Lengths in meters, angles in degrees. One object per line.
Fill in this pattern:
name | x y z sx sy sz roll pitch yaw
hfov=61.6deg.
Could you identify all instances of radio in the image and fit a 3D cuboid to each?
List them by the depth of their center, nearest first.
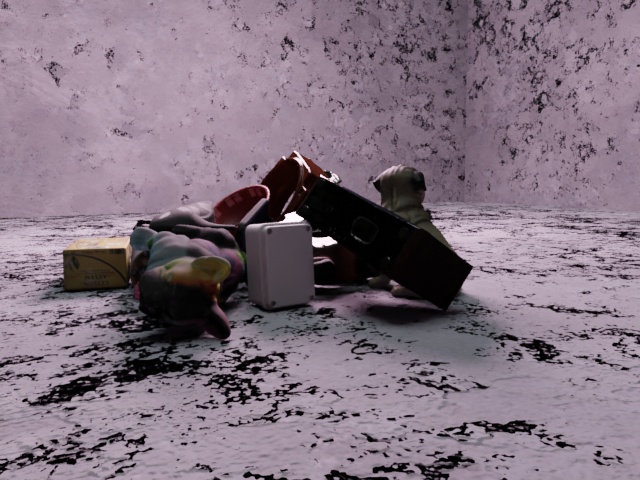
radio | 0.077 -0.002 0.720 0.131 0.073 0.230 29 3 -45

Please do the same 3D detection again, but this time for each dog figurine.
dog figurine | -0.143 0.048 0.663 0.191 0.108 0.219 -2 11 -37
dog figurine | 0.150 -0.017 0.805 0.121 0.190 0.173 -7 11 -42

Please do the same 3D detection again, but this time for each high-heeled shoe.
high-heeled shoe | -0.244 -0.024 0.925 0.145 0.086 0.249 -3 4 -30

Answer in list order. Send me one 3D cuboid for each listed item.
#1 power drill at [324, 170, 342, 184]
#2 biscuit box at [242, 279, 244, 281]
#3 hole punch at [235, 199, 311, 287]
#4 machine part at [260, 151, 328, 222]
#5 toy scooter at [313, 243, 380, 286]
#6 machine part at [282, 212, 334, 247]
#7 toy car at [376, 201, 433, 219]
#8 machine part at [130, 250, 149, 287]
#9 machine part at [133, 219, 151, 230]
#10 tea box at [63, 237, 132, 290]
power drill | -0.042 -0.082 1.378 0.232 0.207 0.086 8 21 -19
biscuit box | -0.146 0.037 0.920 0.059 0.062 0.202 2 7 25
hole punch | -0.078 0.014 0.842 0.092 0.115 0.142 20 36 5
machine part | -0.071 -0.083 1.190 0.087 0.201 0.201 32 15 -32
toy scooter | 0.014 0.035 0.886 0.184 0.075 0.135 -12 9 -40
machine part | -0.002 -0.003 1.020 0.179 0.056 0.179 1 29 -1
toy car | 0.210 -0.043 1.390 0.161 0.102 0.109 7 2 -42
machine part | -0.262 0.038 0.854 0.079 0.079 0.243 -3 8 -17
machine part | -0.330 -0.016 1.060 0.084 0.039 0.139 -4 10 -33
tea box | -0.374 0.037 0.919 0.098 0.068 0.170 -2 5 -14
